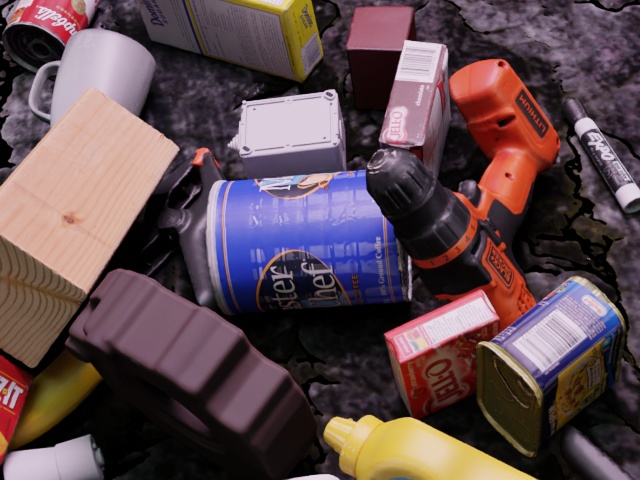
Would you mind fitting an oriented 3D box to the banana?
[{"bbox_3d":[-0.210,0.108,0.792,0.198,0.037,0.070,-32,68,-2],"label":"banana"}]

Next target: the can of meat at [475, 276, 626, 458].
[{"bbox_3d":[0.153,0.083,0.707,0.083,0.102,0.057,-35,55,-17],"label":"can of meat"}]

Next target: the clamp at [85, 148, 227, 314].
[{"bbox_3d":[-0.124,-0.001,0.868,0.120,0.039,0.171,-5,47,15],"label":"clamp"}]

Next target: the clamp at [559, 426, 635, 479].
[{"bbox_3d":[0.253,0.192,0.645,0.164,0.036,0.210,-14,55,2],"label":"clamp"}]

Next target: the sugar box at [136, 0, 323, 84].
[{"bbox_3d":[-0.087,-0.208,0.977,0.176,0.093,0.048,22,61,25],"label":"sugar box"}]

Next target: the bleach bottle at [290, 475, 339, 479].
[{"bbox_3d":[-0.008,0.271,0.628,0.102,0.068,0.251,-14,55,3],"label":"bleach bottle"}]

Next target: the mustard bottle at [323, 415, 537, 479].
[{"bbox_3d":[0.085,0.160,0.667,0.192,0.096,0.058,24,61,26],"label":"mustard bottle"}]

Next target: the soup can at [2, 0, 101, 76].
[{"bbox_3d":[-0.257,-0.219,1.037,0.068,0.068,0.102,5,55,15],"label":"soup can"}]

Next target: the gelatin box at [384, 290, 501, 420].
[{"bbox_3d":[0.087,0.081,0.729,0.073,0.089,0.030,-23,53,-5],"label":"gelatin box"}]

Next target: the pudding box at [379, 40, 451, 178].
[{"bbox_3d":[0.078,-0.089,0.857,0.039,0.090,0.113,8,55,15],"label":"pudding box"}]

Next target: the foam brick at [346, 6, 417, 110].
[{"bbox_3d":[0.055,-0.155,0.918,0.051,0.078,0.053,5,55,13],"label":"foam brick"}]

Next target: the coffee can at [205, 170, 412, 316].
[{"bbox_3d":[-0.005,0.001,0.799,0.140,0.103,0.103,-4,53,9],"label":"coffee can"}]

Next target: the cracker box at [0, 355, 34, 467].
[{"bbox_3d":[-0.308,0.176,0.724,0.164,0.072,0.213,-8,53,31],"label":"cracker box"}]

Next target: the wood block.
[{"bbox_3d":[-0.191,-0.017,0.793,0.090,0.090,0.206,35,33,-10],"label":"wood block"}]

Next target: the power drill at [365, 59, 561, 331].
[{"bbox_3d":[0.109,-0.044,0.774,0.057,0.184,0.187,-12,41,38],"label":"power drill"}]

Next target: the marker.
[{"bbox_3d":[0.225,-0.071,0.856,0.020,0.020,0.121,-19,53,-3],"label":"marker"}]
